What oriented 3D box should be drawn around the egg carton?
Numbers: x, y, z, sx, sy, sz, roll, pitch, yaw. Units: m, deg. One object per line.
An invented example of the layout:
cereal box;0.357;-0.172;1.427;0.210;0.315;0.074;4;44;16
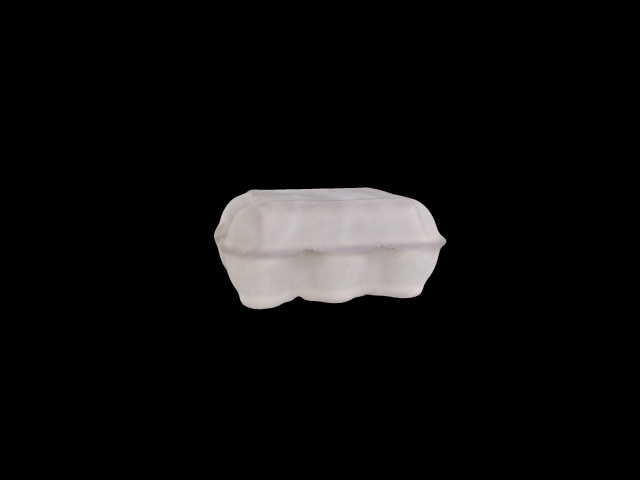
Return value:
egg carton;0.004;0.001;0.400;0.150;0.069;0.107;-3;11;-16
